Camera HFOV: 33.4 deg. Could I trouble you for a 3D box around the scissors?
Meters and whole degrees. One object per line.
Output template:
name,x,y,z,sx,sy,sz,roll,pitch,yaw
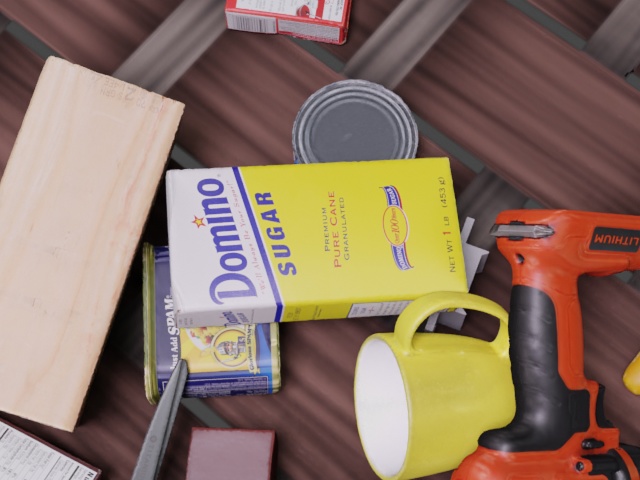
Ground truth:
scissors,-0.100,0.181,0.641,0.096,0.016,0.201,34,84,-10

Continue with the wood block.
wood block,-0.160,0.005,0.664,0.090,0.091,0.206,19,79,-9

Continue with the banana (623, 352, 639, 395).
banana,0.295,0.068,0.691,0.198,0.037,0.069,2,71,1

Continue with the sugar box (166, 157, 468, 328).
sugar box,-0.004,0.001,0.655,0.176,0.048,0.093,-3,70,-9

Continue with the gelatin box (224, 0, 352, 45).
gelatin box,-0.019,-0.185,0.775,0.089,0.030,0.073,8,71,2

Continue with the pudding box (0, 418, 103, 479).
pudding box,-0.202,0.158,0.649,0.113,0.039,0.090,27,53,6

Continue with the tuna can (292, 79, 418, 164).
tuna can,0.024,-0.065,0.734,0.086,0.034,0.086,0,72,0

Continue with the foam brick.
foam brick,-0.055,0.157,0.654,0.053,0.051,0.078,4,72,2

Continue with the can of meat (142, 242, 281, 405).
can of meat,-0.069,0.051,0.686,0.084,0.057,0.102,-3,73,-3

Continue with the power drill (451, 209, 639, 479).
power drill,0.161,0.078,0.626,0.184,0.057,0.187,5,87,-34
